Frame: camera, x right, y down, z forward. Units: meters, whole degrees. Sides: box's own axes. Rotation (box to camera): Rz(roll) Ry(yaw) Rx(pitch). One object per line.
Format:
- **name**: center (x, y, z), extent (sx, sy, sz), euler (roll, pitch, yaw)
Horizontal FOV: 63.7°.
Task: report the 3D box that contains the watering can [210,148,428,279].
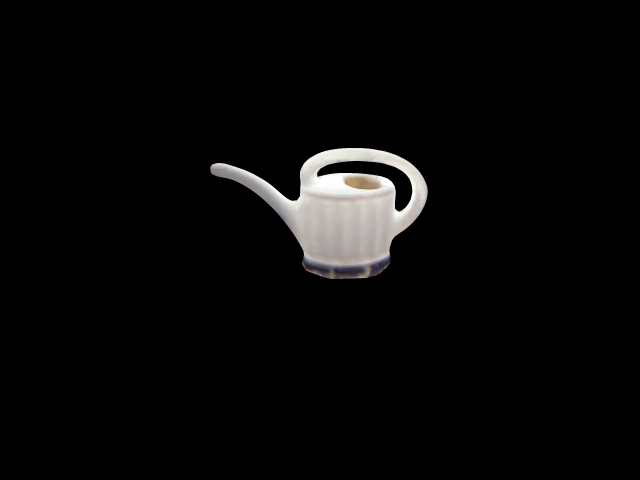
- **watering can**: center (0.003, -0.043, 0.850), extent (0.348, 0.220, 0.106), euler (-2, 24, -3)
